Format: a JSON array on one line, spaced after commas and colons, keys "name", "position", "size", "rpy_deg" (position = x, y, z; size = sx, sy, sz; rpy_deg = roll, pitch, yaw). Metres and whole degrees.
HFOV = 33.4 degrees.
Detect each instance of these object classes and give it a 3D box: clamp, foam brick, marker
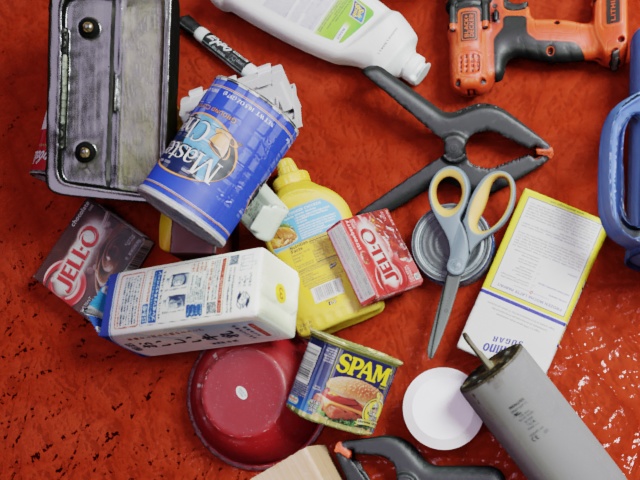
[{"name": "clamp", "position": [0.088, 0.259, 1.071], "size": [0.172, 0.039, 0.120], "rpy_deg": [18, 79, 19]}, {"name": "foam brick", "position": [-0.123, -0.003, 1.148], "size": [0.051, 0.078, 0.053], "rpy_deg": [0, 78, 14]}, {"name": "marker", "position": [-0.116, -0.219, 1.215], "size": [0.121, 0.020, 0.020], "rpy_deg": [39, 90, 17]}, {"name": "clamp", "position": [0.134, -0.087, 1.116], "size": [0.210, 0.036, 0.164], "rpy_deg": [10, 100, 8]}]

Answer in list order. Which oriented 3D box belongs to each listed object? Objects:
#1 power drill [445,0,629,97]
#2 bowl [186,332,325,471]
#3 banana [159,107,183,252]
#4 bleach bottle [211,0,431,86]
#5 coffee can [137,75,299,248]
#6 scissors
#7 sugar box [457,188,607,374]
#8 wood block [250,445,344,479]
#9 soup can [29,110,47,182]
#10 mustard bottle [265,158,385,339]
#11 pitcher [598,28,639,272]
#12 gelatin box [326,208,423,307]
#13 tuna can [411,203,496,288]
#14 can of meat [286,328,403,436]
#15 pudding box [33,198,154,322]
[{"name": "power drill", "position": [0.226, -0.243, 1.120], "size": [0.188, 0.057, 0.184], "rpy_deg": [-2, 77, 15]}, {"name": "bowl", "position": [-0.072, 0.161, 1.117], "size": [0.162, 0.055, 0.162], "rpy_deg": [-3, 79, 13]}, {"name": "banana", "position": [-0.168, -0.087, 1.197], "size": [0.070, 0.037, 0.198], "rpy_deg": [-23, 74, 25]}, {"name": "bleach bottle", "position": [0.005, -0.239, 1.169], "size": [0.251, 0.068, 0.102], "rpy_deg": [35, 94, 14]}, {"name": "coffee can", "position": [-0.101, -0.078, 1.067], "size": [0.103, 0.103, 0.140], "rpy_deg": [31, 81, 16]}, {"name": "scissors", "position": [0.125, 0.011, 1.082], "size": [0.096, 0.016, 0.202], "rpy_deg": [31, 89, 16]}, {"name": "sugar box", "position": [0.215, 0.047, 1.075], "size": [0.093, 0.048, 0.176], "rpy_deg": [24, 90, 16]}, {"name": "wood block", "position": [0.009, 0.315, 1.052], "size": [0.091, 0.090, 0.206], "rpy_deg": [-32, 75, 6]}, {"name": "soup can", "position": [-0.283, -0.115, 1.211], "size": [0.068, 0.068, 0.102], "rpy_deg": [10, 82, 15]}, {"name": "mustard bottle", "position": [-0.007, 0.001, 1.129], "size": [0.096, 0.058, 0.192], "rpy_deg": [-22, 76, 8]}, {"name": "pitcher", "position": [0.348, -0.092, 1.022], "size": [0.145, 0.149, 0.243], "rpy_deg": [-4, 75, 24]}, {"name": "gelatin box", "position": [0.056, 0.017, 1.085], "size": [0.030, 0.073, 0.089], "rpy_deg": [-36, 75, 44]}, {"name": "tuna can", "position": [0.138, 0.005, 1.108], "size": [0.086, 0.033, 0.086], "rpy_deg": [-2, 80, 14]}, {"name": "can of meat", "position": [0.023, 0.145, 1.076], "size": [0.058, 0.102, 0.084], "rpy_deg": [18, 86, 55]}, {"name": "pudding box", "position": [-0.252, 0.023, 1.193], "size": [0.090, 0.039, 0.113], "rpy_deg": [34, 89, 17]}]
